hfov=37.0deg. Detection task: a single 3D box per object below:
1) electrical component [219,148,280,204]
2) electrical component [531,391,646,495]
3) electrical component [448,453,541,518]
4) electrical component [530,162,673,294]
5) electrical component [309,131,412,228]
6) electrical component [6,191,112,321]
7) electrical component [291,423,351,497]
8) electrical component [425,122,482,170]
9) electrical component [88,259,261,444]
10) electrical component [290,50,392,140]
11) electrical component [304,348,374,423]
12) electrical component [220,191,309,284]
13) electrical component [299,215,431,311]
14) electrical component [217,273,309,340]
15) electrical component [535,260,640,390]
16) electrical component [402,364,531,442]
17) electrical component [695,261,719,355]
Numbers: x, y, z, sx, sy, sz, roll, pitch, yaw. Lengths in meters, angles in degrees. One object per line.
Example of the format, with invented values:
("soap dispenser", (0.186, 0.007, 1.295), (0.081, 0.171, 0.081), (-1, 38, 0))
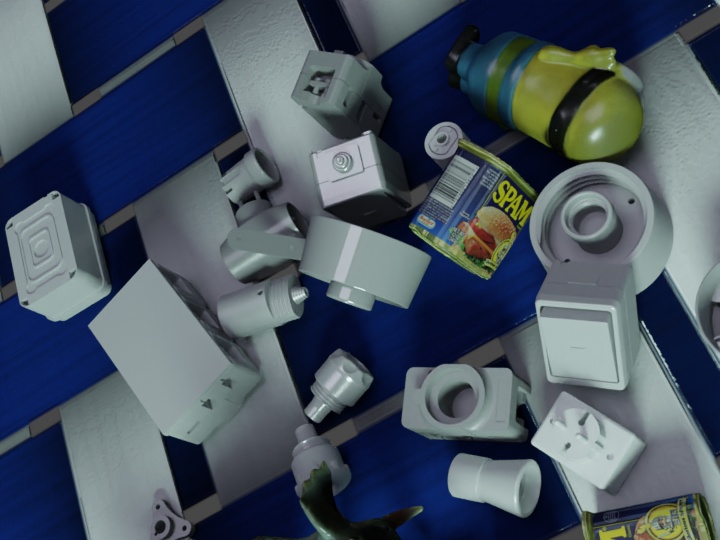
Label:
("electrical component", (-0.108, -0.090, 1.041), (0.046, 0.040, 0.040), (-33, 59, 20))
("electrical component", (0.163, 0.124, 0.792), (0.066, 0.077, 0.047), (31, 88, 33))
("electrical component", (0.101, 0.163, 0.832), (0.065, 0.044, 0.044), (5, 74, 34))
("electrical component", (0.186, -0.033, 0.849), (0.108, 0.060, 0.108), (-10, 67, 25))
("electrical component", (0.000, -0.076, 0.939), (0.062, 0.096, 0.061), (-17, 76, 17))
("electrical component", (-0.310, -0.013, 1.108), (0.078, 0.057, 0.113), (-30, 60, 15))
("electrical component", (-0.038, 0.159, 0.906), (0.048, 0.048, 0.062), (-34, 53, 13))
("electrical component", (0.083, -0.100, 0.927), (0.044, 0.065, 0.044), (-10, 67, 25))
("electrical component", (-0.171, 0.076, 0.997), (0.089, 0.062, 0.150), (-47, 57, 5))
("electrical component", (-0.014, -0.161, 0.987), (0.050, 0.089, 0.055), (15, 79, 32))
("electrical component", (-0.022, 0.102, 0.919), (0.062, 0.043, 0.043), (-50, 57, 5))
("electrical component", (-0.093, -0.039, 1.010), (0.077, 0.044, 0.079), (-32, 60, 13))
("electrical component", (0.000, 0.000, 0.911), (0.108, 0.108, 0.060), (17, 86, 32))
("electrical component", (-0.084, 0.032, 0.979), (0.081, 0.043, 0.043), (-19, 64, 20))
("electrical component", (0.172, 0.048, 0.808), (0.062, 0.096, 0.061), (4, 37, 27))
("electrical component", (0.083, 0.106, 0.854), (0.089, 0.056, 0.050), (-2, 70, 27))
("electrical component", (0.294, 0.031, 0.765), (0.099, 0.064, 0.099), (-10, 67, 25))
